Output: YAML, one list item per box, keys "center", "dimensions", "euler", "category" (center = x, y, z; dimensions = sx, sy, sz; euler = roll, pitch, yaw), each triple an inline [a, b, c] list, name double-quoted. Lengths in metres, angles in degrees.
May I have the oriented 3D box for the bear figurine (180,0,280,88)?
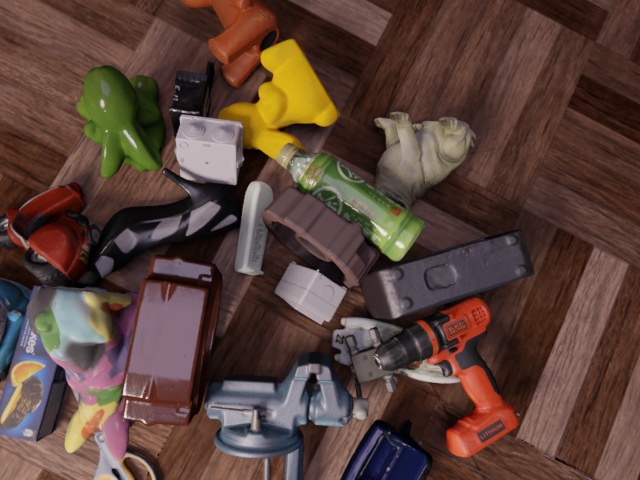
- center: [-0.158, -0.353, 0.814]
  dimensions: [0.196, 0.120, 0.132]
  euler: [42, 83, 3]
  category: "bear figurine"

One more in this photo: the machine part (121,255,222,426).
- center: [-0.182, 0.126, 0.694]
  dimensions: [0.087, 0.201, 0.201]
  euler: [10, 80, -7]
  category: "machine part"

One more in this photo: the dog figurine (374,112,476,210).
- center: [0.153, -0.088, 0.824]
  dimensions: [0.172, 0.121, 0.190]
  euler: [4, 95, -2]
  category: "dog figurine"

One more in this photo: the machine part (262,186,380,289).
- center: [-0.002, -0.002, 0.751]
  dimensions: [0.179, 0.179, 0.056]
  euler: [38, 76, 1]
  category: "machine part"

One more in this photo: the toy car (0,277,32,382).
- center: [-0.466, 0.124, 0.718]
  dimensions: [0.109, 0.103, 0.161]
  euler: [19, 78, -2]
  category: "toy car"

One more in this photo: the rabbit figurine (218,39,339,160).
- center: [-0.067, -0.190, 0.815]
  dimensions: [0.173, 0.122, 0.162]
  euler: [-27, 94, 5]
  category: "rabbit figurine"

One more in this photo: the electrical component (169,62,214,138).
- center: [-0.191, -0.217, 0.809]
  dimensions: [0.048, 0.074, 0.119]
  euler: [6, 68, -6]
  category: "electrical component"

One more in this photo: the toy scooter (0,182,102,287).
- center: [-0.367, -0.017, 0.750]
  dimensions: [0.184, 0.075, 0.135]
  euler: [30, 64, 29]
  category: "toy scooter"

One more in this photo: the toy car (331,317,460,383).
- center: [0.117, 0.162, 0.792]
  dimensions: [0.202, 0.056, 0.073]
  euler: [12, 81, -4]
  category: "toy car"

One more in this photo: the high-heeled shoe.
- center: [-0.232, 0.005, 0.791]
  dimensions: [0.248, 0.086, 0.145]
  euler: [-47, 120, 7]
  category: "high-heeled shoe"

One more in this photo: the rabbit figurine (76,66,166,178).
- center: [-0.284, -0.164, 0.745]
  dimensions: [0.121, 0.170, 0.159]
  euler: [-12, 82, -7]
  category: "rabbit figurine"

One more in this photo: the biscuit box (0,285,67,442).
- center: [-0.381, 0.165, 0.740]
  dimensions: [0.063, 0.059, 0.202]
  euler: [12, 80, -4]
  category: "biscuit box"

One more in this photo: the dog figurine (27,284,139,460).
- center: [-0.289, 0.169, 0.681]
  dimensions: [0.109, 0.191, 0.219]
  euler: [2, 84, 11]
  category: "dog figurine"

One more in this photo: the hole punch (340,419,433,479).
- center: [0.076, 0.307, 0.735]
  dimensions: [0.092, 0.116, 0.142]
  euler: [30, 81, -7]
  category: "hole punch"

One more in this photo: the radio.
- center: [0.179, 0.049, 0.777]
  dimensions: [0.230, 0.131, 0.073]
  euler: [-17, 86, -8]
  category: "radio"

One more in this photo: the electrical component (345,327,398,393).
- center: [0.073, 0.172, 0.750]
  dimensions: [0.063, 0.021, 0.094]
  euler: [-19, 88, -2]
  category: "electrical component"

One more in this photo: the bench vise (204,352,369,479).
- center: [-0.045, 0.274, 0.727]
  dimensions: [0.224, 0.129, 0.240]
  euler: [2, 92, -10]
  category: "bench vise"
